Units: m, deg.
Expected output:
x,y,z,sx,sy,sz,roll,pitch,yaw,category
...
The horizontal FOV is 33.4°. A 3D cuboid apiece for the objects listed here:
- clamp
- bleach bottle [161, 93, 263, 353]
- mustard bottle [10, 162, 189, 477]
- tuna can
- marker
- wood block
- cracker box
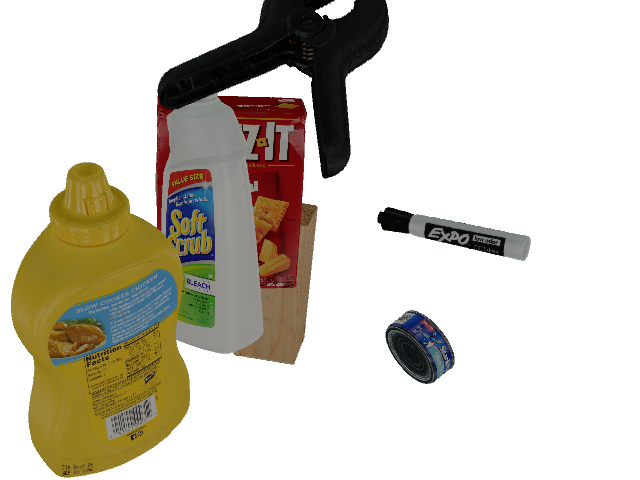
x,y,z,sx,sy,sz,roll,pitch,yaw,category
-0.002,-0.111,0.644,0.120,0.171,0.039,35,-26,11,clamp
-0.107,-0.027,0.971,0.103,0.251,0.067,14,27,36,bleach bottle
-0.122,0.041,0.592,0.096,0.192,0.058,-23,45,-30,mustard bottle
0.117,0.127,1.269,0.033,0.086,0.086,-35,16,-24,tuna can
0.100,-0.006,0.820,0.121,0.020,0.020,13,6,25,marker
-0.063,0.055,1.484,0.090,0.206,0.090,8,22,5,wood block
-0.103,-0.051,1.202,0.164,0.214,0.072,0,23,-9,cracker box
